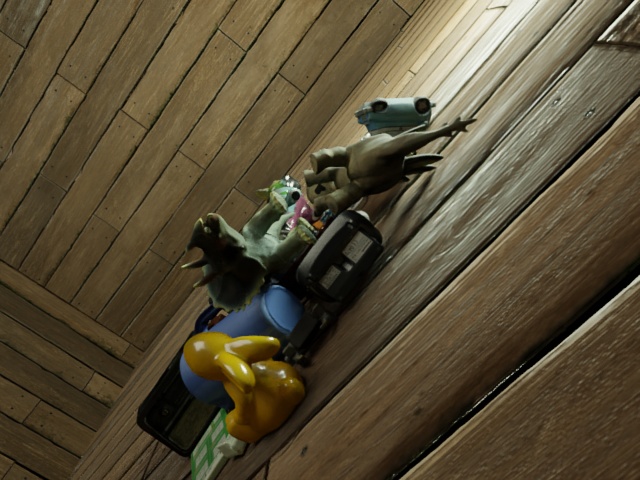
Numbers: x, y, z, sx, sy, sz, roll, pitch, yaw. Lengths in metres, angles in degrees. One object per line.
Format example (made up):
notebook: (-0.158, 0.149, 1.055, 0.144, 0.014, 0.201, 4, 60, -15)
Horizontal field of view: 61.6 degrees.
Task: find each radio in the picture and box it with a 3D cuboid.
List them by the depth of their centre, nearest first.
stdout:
radio: (-0.256, 0.297, 1.082, 0.229, 0.131, 0.073, -57, 11, -19)

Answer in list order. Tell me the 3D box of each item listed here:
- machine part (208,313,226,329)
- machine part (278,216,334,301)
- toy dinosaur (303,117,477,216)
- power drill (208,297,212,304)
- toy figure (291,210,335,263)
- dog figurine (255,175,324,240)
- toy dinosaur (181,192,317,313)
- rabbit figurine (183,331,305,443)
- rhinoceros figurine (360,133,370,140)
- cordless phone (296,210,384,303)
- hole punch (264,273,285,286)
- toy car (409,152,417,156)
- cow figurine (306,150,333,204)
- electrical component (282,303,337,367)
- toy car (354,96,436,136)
machine part: (-0.267, 0.289, 1.261, 0.201, 0.087, 0.201, -48, 13, 16)
machine part: (-0.009, 0.034, 1.035, 0.179, 0.056, 0.179, -53, 1, 1)
toy dinosaur: (0.087, -0.121, 0.869, 0.199, 0.105, 0.471, -22, 6, -10)
power drill: (-0.185, 0.096, 1.422, 0.232, 0.086, 0.207, -5, 37, 52)
toy figure: (-0.004, -0.005, 1.151, 0.154, 0.064, 0.058, -52, 18, -7)
dog figurine: (-0.094, -0.060, 1.248, 0.191, 0.108, 0.219, -61, 28, -3)
toy dinosaur: (-0.107, 0.020, 0.924, 0.192, 0.131, 0.405, -42, -3, 2)
rabbit figurine: (-0.115, 0.192, 0.757, 0.122, 0.173, 0.162, -55, 7, -31)
rhinoceros figurine: (0.097, -0.195, 1.323, 0.112, 0.073, 0.190, -46, 7, -21)
cordless phone: (0.040, 0.031, 0.887, 0.146, 0.089, 0.184, -53, -7, 2)
hole punch: (-0.123, 0.100, 1.222, 0.142, 0.092, 0.116, -38, 15, 29)
toy car: (0.129, -0.151, 1.086, 0.073, 0.056, 0.202, -55, 12, -12)
cow figurine: (0.027, -0.139, 1.248, 0.195, 0.127, 0.085, -35, 42, 58)
electrical component: (-0.018, 0.148, 0.830, 0.102, 0.045, 0.078, -53, -17, -12)
toy car: (0.157, -0.238, 1.102, 0.109, 0.162, 0.102, -170, 73, -69)
